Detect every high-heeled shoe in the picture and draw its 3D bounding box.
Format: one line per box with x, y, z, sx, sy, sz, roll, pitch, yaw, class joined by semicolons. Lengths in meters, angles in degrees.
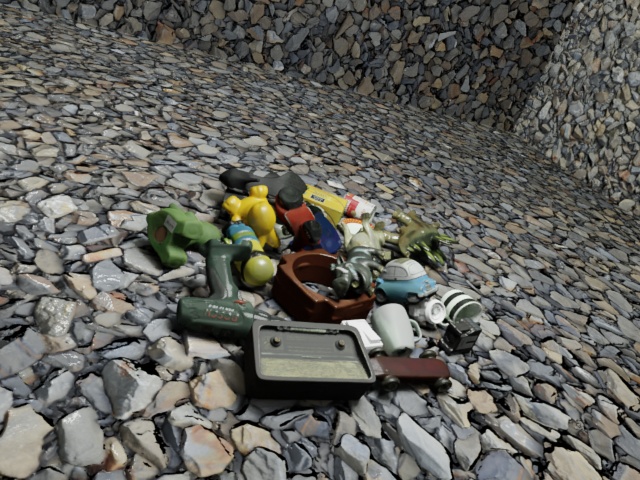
-0.159;-0.156;1.509;0.145;0.086;0.248;6;-1;38;high-heeled shoe

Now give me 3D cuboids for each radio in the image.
-0.023;0.220;0.989;0.229;0.073;0.131;9;42;-24;radio

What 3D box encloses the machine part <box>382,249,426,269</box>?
0.227;0.061;1.503;0.139;0.039;0.084;16;20;-5;machine part

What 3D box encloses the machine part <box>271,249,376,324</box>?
0.008;0.112;1.214;0.201;0.087;0.202;-10;41;-43;machine part

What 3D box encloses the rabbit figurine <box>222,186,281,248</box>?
-0.159;-0.048;1.318;0.122;0.162;0.173;-15;8;-21;rabbit figurine

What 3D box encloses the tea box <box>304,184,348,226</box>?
-0.011;-0.105;1.610;0.170;0.068;0.098;22;28;2;tea box

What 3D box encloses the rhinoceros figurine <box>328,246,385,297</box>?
0.078;0.065;1.175;0.112;0.073;0.190;25;28;6;rhinoceros figurine

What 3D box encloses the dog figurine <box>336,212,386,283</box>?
0.130;0.046;1.433;0.172;0.121;0.190;23;47;-48;dog figurine

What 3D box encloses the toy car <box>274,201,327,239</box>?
-0.067;-0.056;1.483;0.202;0.056;0.074;-21;48;-41;toy car

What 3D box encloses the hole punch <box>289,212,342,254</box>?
-0.003;-0.004;1.417;0.116;0.092;0.142;32;26;13;hole punch

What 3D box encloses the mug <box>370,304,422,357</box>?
0.172;0.206;1.170;0.109;0.080;0.107;13;39;-25;mug

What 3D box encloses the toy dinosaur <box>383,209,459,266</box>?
0.284;-0.006;1.546;0.199;0.105;0.471;28;22;23;toy dinosaur

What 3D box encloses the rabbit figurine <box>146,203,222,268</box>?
-0.308;-0.010;1.232;0.159;0.121;0.170;29;10;31;rabbit figurine

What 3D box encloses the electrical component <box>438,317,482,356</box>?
0.338;0.222;1.249;0.119;0.074;0.048;3;31;-35;electrical component

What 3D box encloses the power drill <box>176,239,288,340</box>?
-0.168;0.103;1.080;0.232;0.086;0.207;4;61;-17;power drill

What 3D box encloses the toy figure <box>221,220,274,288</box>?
-0.168;0.028;1.222;0.082;0.089;0.180;-25;61;-9;toy figure

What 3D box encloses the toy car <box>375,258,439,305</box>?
0.201;0.096;1.298;0.109;0.102;0.162;-16;8;-39;toy car

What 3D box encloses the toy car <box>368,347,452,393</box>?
0.178;0.265;1.085;0.202;0.053;0.089;8;40;-30;toy car

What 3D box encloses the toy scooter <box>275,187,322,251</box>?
-0.057;-0.034;1.320;0.075;0.135;0.184;-19;55;-24;toy scooter

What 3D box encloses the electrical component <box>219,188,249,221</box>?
-0.212;-0.087;1.457;0.115;0.058;0.134;14;29;-8;electrical component
